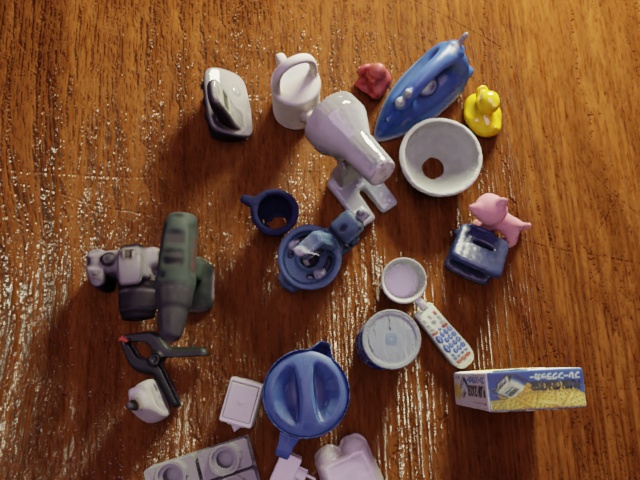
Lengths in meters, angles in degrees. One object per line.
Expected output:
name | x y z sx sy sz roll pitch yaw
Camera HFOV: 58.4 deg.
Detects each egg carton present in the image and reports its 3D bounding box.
egg carton | 0.058 0.433 1.028 0.107 0.069 0.150 -24 79 -7

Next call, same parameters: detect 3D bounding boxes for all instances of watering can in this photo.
watering can | -0.042 -0.297 1.129 0.173 0.194 0.101 41 79 8

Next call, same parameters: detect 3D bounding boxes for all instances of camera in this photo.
camera | -0.363 0.083 1.080 0.143 0.101 0.137 -5 77 -3

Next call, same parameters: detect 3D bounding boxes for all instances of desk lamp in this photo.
desk lamp | 0.068 -0.152 1.089 0.118 0.213 0.203 -36 80 -9

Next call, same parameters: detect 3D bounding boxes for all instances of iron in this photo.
iron | 0.207 -0.312 1.166 0.118 0.141 0.258 43 80 8

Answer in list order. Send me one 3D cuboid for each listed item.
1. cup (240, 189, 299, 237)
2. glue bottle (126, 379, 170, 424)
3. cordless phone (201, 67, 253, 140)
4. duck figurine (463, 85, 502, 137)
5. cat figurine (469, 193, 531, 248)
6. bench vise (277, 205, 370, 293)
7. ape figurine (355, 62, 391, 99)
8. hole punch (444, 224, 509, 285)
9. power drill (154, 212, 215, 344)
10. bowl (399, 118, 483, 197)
cup | -0.098 -0.049 1.121 0.117 0.095 0.092 23 77 4
glue bottle | -0.307 0.284 0.998 0.037 0.173 0.078 -24 79 -7
cordless phone | -0.191 -0.288 1.127 0.094 0.185 0.147 -12 78 -4
duck figurine | 0.347 -0.271 1.190 0.077 0.086 0.104 -19 78 -6
cat figurine | 0.351 -0.047 1.122 0.127 0.118 0.067 27 78 5
bench vise | -0.001 -0.002 1.049 0.121 0.220 0.207 30 78 6
ape figurine | 0.115 -0.340 1.196 0.076 0.092 0.078 -10 77 -4
hole punch | 0.307 0.022 1.119 0.108 0.091 0.101 24 78 4
power drill | -0.243 0.074 1.030 0.075 0.208 0.229 -2 77 -2
bowl | 0.239 -0.159 1.167 0.167 0.075 0.167 0 77 -2
